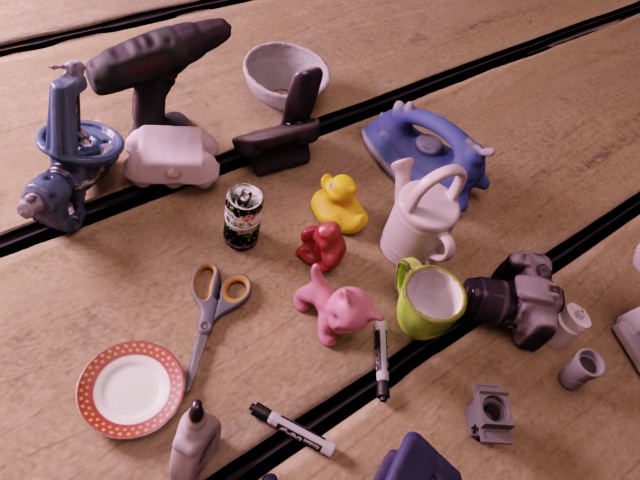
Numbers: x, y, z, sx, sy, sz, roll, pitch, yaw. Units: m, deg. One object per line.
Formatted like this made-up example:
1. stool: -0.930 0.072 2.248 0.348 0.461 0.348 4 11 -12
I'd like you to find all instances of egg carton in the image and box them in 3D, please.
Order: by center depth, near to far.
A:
1. egg carton: -0.240 -0.133 0.933 0.150 0.069 0.107 -1 54 -13

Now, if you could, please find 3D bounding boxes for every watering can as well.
1. watering can: 0.158 -0.051 0.883 0.172 0.194 0.101 42 56 19

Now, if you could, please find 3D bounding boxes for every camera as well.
1. camera: 0.289 0.079 0.876 0.137 0.101 0.143 10 52 -5

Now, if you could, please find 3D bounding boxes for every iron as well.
1. iron: 0.186 -0.171 1.012 0.258 0.141 0.119 38 55 16

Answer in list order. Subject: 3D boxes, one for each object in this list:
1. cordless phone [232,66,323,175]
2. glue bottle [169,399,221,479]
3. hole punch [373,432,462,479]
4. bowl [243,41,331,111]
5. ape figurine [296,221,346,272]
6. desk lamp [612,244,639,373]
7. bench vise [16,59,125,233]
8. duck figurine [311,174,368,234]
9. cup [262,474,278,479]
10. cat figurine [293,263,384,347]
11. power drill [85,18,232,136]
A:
1. cordless phone: -0.067 -0.209 0.956 0.148 0.185 0.094 -24 62 -27
2. glue bottle: -0.137 0.215 0.632 0.037 0.173 0.078 22 52 5
3. hole punch: 0.117 0.299 0.679 0.101 0.091 0.109 29 53 9
4. bowl: -0.066 -0.299 1.093 0.167 0.075 0.167 6 53 -8
5. ape figurine: 0.008 0.003 0.874 0.076 0.092 0.077 -4 55 -15
6. desk lamp: 0.544 0.091 0.853 0.118 0.213 0.203 -7 56 -17
7. bench vise: -0.348 -0.127 0.809 0.121 0.220 0.207 5 53 -9
8. duck figurine: 0.037 -0.066 0.936 0.104 0.086 0.078 38 55 16
9. cup: -0.062 0.323 0.619 0.092 0.095 0.117 6 53 -8
10. cat figurine: 0.025 0.087 0.799 0.067 0.118 0.127 -28 64 -29
11. power drill: -0.254 -0.252 0.931 0.230 0.208 0.075 -22 61 -26
